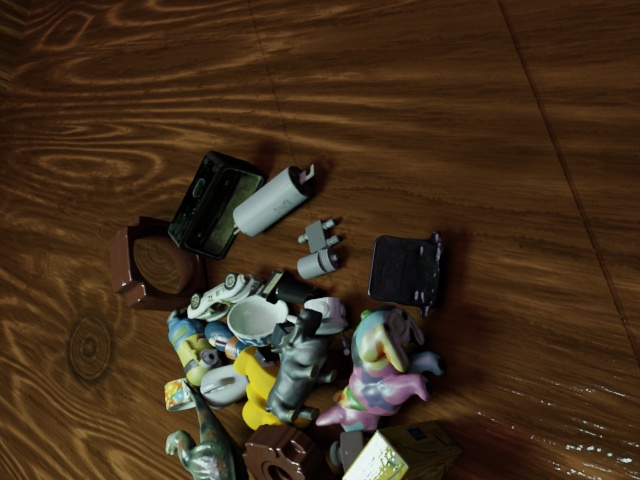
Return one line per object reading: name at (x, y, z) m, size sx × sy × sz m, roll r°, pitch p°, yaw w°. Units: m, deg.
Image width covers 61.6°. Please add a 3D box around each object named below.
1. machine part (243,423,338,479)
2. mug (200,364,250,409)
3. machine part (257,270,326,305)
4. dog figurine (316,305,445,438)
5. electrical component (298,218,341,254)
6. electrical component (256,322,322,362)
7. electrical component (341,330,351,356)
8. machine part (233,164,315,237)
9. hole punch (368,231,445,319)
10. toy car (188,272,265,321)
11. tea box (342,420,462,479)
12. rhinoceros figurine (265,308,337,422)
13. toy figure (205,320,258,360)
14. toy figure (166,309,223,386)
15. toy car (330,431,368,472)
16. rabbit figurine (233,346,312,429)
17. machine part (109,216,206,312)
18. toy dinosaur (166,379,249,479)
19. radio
machine part at (-0.053, 0.396, 0.921) m, size 0.180 × 0.056 × 0.179 m, roll 21°, pitch 129°, yaw 28°
mug at (-0.181, 0.285, 1.083) m, size 0.107 × 0.109 × 0.081 m, roll -28°, pitch 63°, yaw 20°
machine part at (-0.057, 0.099, 1.051) m, size 0.139 × 0.039 × 0.084 m, roll 9°, pitch 50°, yaw 37°
dog figurine at (0.073, 0.222, 0.863) m, size 0.219 × 0.108 × 0.191 m, roll -34°, pitch 96°, yaw 30°
electrical component at (-0.002, -0.003, 1.058) m, size 0.094 × 0.021 × 0.063 m, roll -27°, pitch 64°, yaw 31°
electrical component at (-0.058, 0.189, 0.988) m, size 0.075 × 0.119 × 0.047 m, roll 40°, pitch 118°, yaw 45°
electrical component at (0.083, 0.175, 0.928) m, size 0.102 × 0.045 × 0.078 m, roll -39°, pitch 56°, yaw 26°
machine part at (-0.099, -0.078, 1.121) m, size 0.243 × 0.079 × 0.079 m, roll -33°, pitch 60°, yaw 28°
hole punch at (0.145, 0.056, 0.895) m, size 0.116 × 0.092 × 0.142 m, roll 8°, pitch 80°, yaw 12°
toy car at (-0.204, 0.124, 1.158) m, size 0.202 × 0.073 × 0.056 m, roll -29°, pitch 59°, yaw 31°
tea box at (0.123, 0.323, 0.776) m, size 0.068 × 0.169 × 0.098 m, roll 42°, pitch 105°, yaw 36°
rhinoceros figurine at (-0.033, 0.209, 0.899) m, size 0.112 × 0.073 × 0.190 m, roll 20°, pitch 93°, yaw 43°
toy figure at (-0.181, 0.214, 1.124) m, size 0.155 × 0.057 × 0.064 m, roll 23°, pitch 61°, yaw 41°
toy figure at (-0.280, 0.237, 1.189) m, size 0.180 × 0.082 × 0.089 m, roll 46°, pitch 127°, yaw 30°
toy car at (0.076, 0.404, 0.855) m, size 0.089 × 0.053 × 0.202 m, roll -18°, pitch 80°, yaw 34°
rabbit figurine at (-0.087, 0.296, 1.013) m, size 0.163 × 0.122 × 0.173 m, roll 40°, pitch 119°, yaw 29°
machine part at (-0.369, 0.057, 1.225) m, size 0.087 × 0.201 × 0.201 m, roll -29°, pitch 62°, yaw 33°
toy dinosaur at (-0.181, 0.447, 0.979) m, size 0.192 × 0.131 × 0.404 m, roll -21°, pitch 75°, yaw 31°
radio at (-0.231, -0.076, 1.193) m, size 0.073 × 0.131 × 0.229 m, roll 38°, pitch 103°, yaw 41°
